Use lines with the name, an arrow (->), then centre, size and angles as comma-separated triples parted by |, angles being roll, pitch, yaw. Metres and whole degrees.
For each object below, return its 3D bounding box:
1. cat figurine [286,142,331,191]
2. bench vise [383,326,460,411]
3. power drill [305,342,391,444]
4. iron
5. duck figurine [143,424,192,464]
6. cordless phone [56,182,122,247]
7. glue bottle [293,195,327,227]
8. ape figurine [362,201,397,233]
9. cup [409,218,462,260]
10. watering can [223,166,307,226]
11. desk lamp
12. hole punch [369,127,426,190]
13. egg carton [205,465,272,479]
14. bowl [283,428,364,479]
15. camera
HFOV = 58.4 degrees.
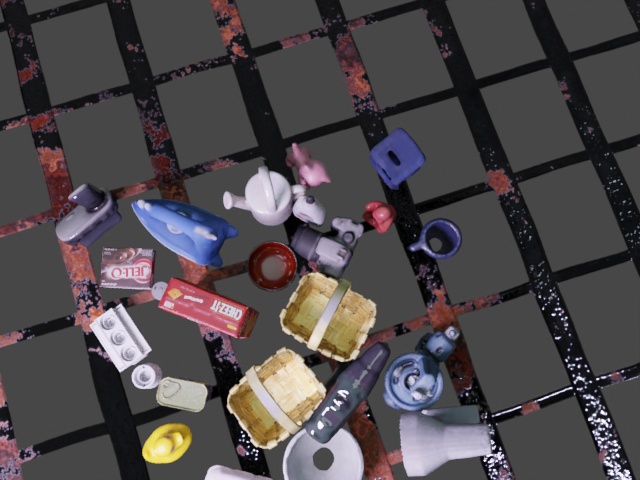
cat figurine -> -0.028, -0.165, 1.297 | 0.067, 0.118, 0.128 | -31, 81, -6
bench vise -> 0.208, 0.257, 1.172 | 0.121, 0.220, 0.207 | 23, 80, 3
power drill -> 0.056, 0.302, 1.166 | 0.075, 0.208, 0.230 | 36, 81, 6
iron -> -0.317, -0.040, 1.255 | 0.258, 0.141, 0.119 | 25, 80, 3
duck figurine -> -0.324, 0.430, 1.196 | 0.104, 0.086, 0.077 | -26, 81, -6
cordless phone -> -0.520, -0.063, 1.233 | 0.094, 0.185, 0.148 | 43, 82, 7
glue bottle -> -0.023, -0.072, 1.252 | 0.078, 0.173, 0.037 | 23, 80, 3
ape figurine -> 0.139, -0.057, 1.294 | 0.076, 0.092, 0.078 | -10, 80, -3
cup -> 0.251, 0.009, 1.283 | 0.118, 0.095, 0.091 | -18, 80, -4
watering can -> -0.118, -0.096, 1.243 | 0.173, 0.194, 0.101 | -33, 81, -7
desk lamp -> 0.249, 0.395, 1.151 | 0.203, 0.213, 0.118 | -6, 79, -2
hole punch -> 0.177, -0.186, 1.319 | 0.101, 0.091, 0.108 | -36, 82, -7
egg carton -> -0.171, 0.534, 1.189 | 0.150, 0.069, 0.107 | 13, 79, 1
bowl -> 0.007, 0.467, 1.203 | 0.167, 0.075, 0.167 | 0, 79, -1
camera -> 0.012, 0.005, 1.275 | 0.136, 0.101, 0.143 | 24, 80, 3
